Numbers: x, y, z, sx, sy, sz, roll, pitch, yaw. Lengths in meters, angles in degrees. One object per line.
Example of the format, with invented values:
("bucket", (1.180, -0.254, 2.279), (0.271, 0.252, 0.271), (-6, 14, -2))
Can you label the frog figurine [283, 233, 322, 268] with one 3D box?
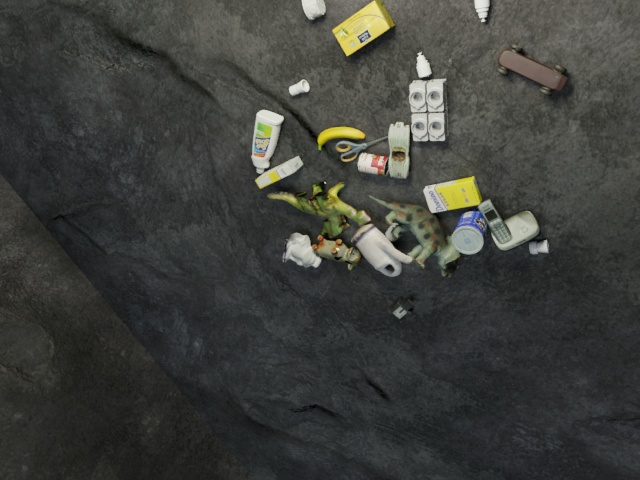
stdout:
("frog figurine", (-0.066, 0.043, 2.104), (0.159, 0.135, 0.124), (11, 19, 0))

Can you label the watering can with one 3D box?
("watering can", (0.224, 0.033, 1.871), (0.105, 0.225, 0.343), (-39, -5, -14))

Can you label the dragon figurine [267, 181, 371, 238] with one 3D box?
("dragon figurine", (0.006, -0.100, 1.988), (0.409, 0.238, 0.125), (-1, 34, 30))
